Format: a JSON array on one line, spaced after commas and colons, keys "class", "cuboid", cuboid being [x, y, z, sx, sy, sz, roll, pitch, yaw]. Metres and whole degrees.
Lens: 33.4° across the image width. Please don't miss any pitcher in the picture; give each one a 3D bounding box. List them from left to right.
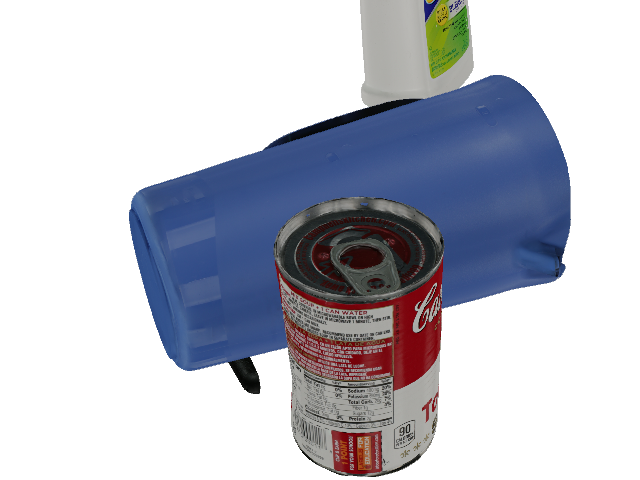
[{"class": "pitcher", "cuboid": [0.012, -0.013, 0.641, 0.242, 0.145, 0.149, -16, -3, -14]}]

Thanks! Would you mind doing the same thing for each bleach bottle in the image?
[{"class": "bleach bottle", "cuboid": [0.063, -0.226, 0.786, 0.068, 0.251, 0.102, 14, 39, 32]}]

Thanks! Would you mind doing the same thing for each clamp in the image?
[{"class": "clamp", "cuboid": [-0.103, 0.118, 1.262, 0.210, 0.036, 0.164, 14, 23, 26]}]

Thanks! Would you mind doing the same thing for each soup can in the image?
[{"class": "soup can", "cuboid": [0.017, 0.042, 0.452, 0.068, 0.102, 0.068, -2, 36, 1]}]
